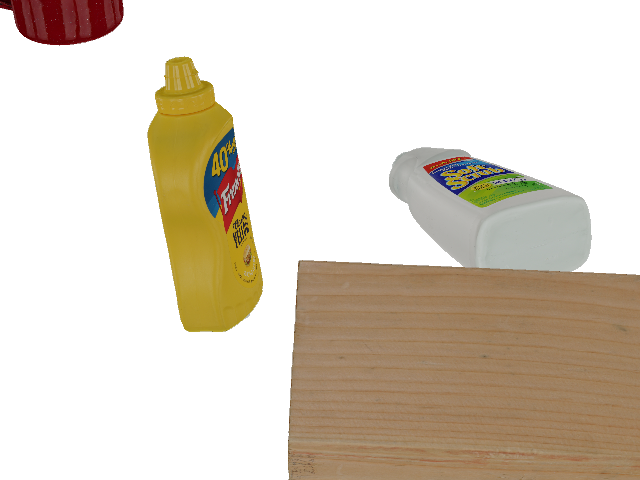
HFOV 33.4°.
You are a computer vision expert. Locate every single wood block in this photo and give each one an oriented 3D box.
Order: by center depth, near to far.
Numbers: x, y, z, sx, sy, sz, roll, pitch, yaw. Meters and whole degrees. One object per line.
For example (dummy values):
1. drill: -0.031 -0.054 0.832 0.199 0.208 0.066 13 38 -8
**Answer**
1. wood block: 0.089 0.071 0.513 0.206 0.091 0.090 2 -26 0

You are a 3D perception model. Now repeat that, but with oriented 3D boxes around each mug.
1. mug: -0.203 -0.197 0.789 0.117 0.081 0.093 -1 36 1

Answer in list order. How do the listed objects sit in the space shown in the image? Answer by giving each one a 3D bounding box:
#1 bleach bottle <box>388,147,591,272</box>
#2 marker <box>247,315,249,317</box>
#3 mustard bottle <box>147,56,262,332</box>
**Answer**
1. bleach bottle: 0.117 -0.032 0.895 0.102 0.068 0.251 -14 21 -17
2. marker: -0.091 0.035 1.205 0.020 0.121 0.020 0 32 0
3. mustard bottle: -0.085 -0.037 0.767 0.058 0.191 0.096 -1 25 16
